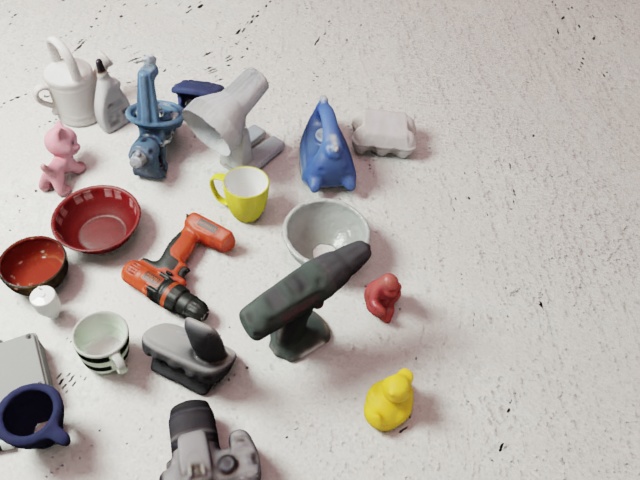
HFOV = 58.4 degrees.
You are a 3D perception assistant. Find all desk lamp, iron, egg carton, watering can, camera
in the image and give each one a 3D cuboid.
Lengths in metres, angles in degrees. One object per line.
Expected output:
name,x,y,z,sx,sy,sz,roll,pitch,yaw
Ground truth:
desk lamp,-0.171,-0.235,1.170,0.117,0.213,0.203,33,57,18
iron,0.013,-0.227,1.229,0.119,0.141,0.258,-4,54,-9
egg carton,0.145,-0.241,1.299,0.150,0.069,0.107,5,53,-3
watering can,-0.531,-0.352,1.229,0.100,0.194,0.173,24,55,12
camera,-0.167,0.303,0.845,0.143,0.101,0.136,-10,55,-13

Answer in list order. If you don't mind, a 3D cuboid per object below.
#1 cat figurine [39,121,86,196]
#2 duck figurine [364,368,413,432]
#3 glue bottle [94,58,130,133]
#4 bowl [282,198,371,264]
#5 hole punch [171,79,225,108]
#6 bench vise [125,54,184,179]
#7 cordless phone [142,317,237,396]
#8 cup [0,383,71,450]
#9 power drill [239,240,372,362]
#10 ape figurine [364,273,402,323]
cat figurine,-0.523,-0.173,1.146,0.067,0.118,0.128,11,53,3
duck figurine,0.116,0.252,0.922,0.077,0.086,0.105,33,57,18
glue bottle,-0.451,-0.313,1.222,0.037,0.173,0.078,37,59,20
bowl,0.010,0.004,1.100,0.167,0.075,0.167,3,54,-4
hole punch,-0.277,-0.333,1.307,0.108,0.091,0.101,9,53,0
bench vise,-0.332,-0.244,1.155,0.121,0.220,0.207,-7,55,-11
cordless phone,-0.210,0.154,0.897,0.147,0.185,0.094,19,54,8
cup,-0.405,0.276,0.843,0.117,0.095,0.092,27,56,14
power drill,-0.023,0.108,0.937,0.230,0.208,0.075,-28,61,-24
ape figurine,0.119,0.095,1.035,0.078,0.092,0.076,-27,61,-23
